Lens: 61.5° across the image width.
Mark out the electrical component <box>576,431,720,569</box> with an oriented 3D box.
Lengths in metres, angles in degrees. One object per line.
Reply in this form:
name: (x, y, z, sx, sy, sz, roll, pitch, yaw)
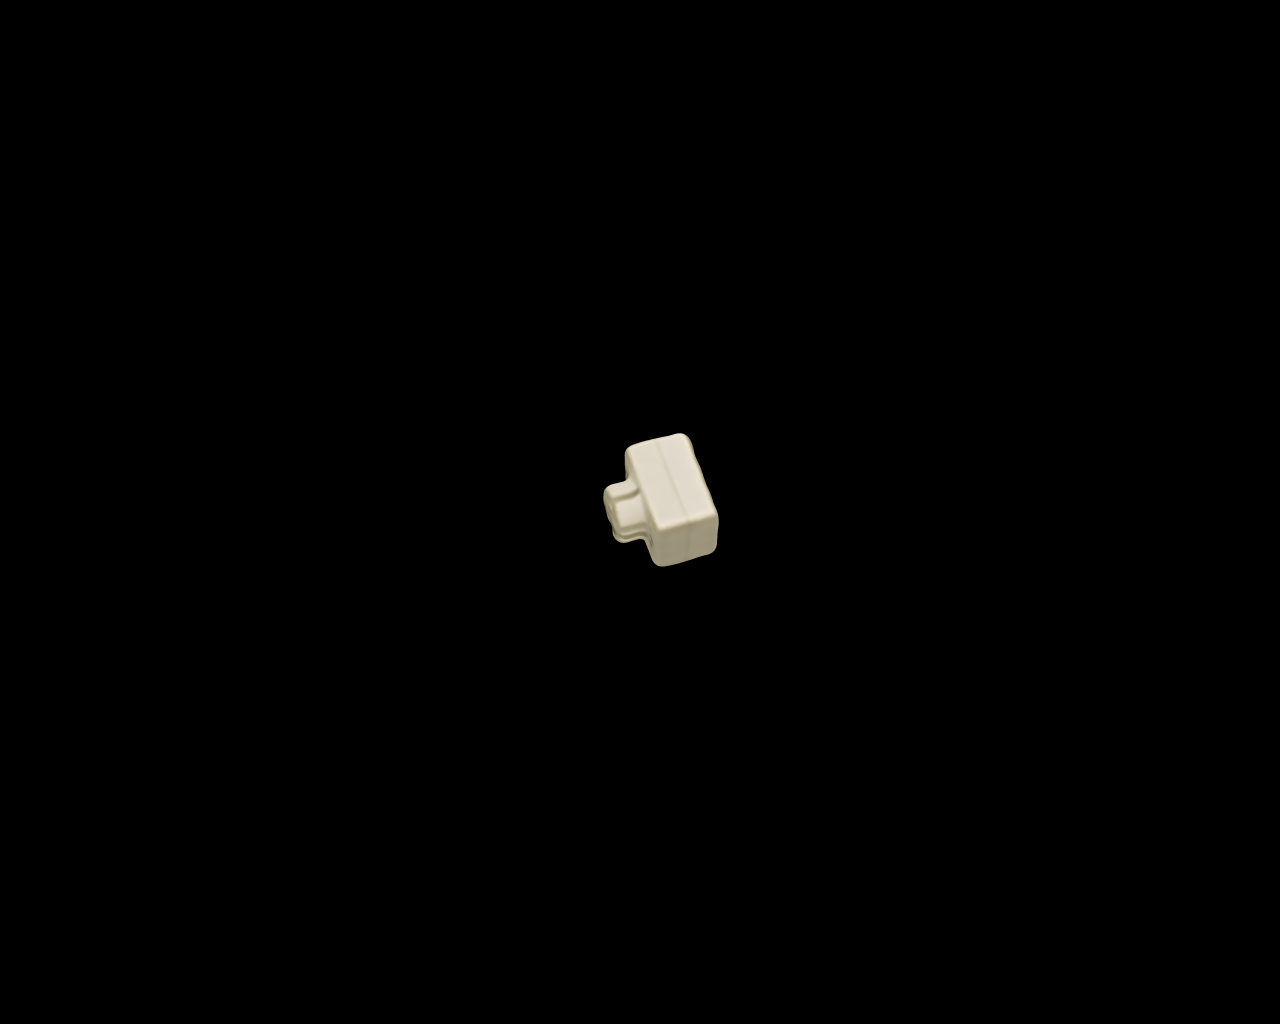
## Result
electrical component: (0.001, -0.003, 0.650, 0.077, 0.066, 0.047, -15, -32, -9)
